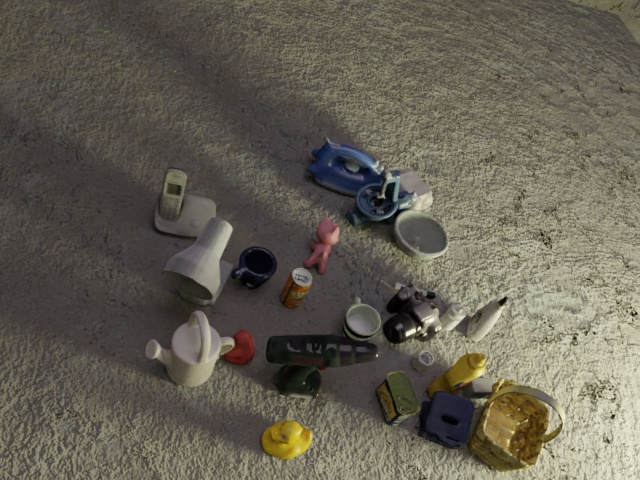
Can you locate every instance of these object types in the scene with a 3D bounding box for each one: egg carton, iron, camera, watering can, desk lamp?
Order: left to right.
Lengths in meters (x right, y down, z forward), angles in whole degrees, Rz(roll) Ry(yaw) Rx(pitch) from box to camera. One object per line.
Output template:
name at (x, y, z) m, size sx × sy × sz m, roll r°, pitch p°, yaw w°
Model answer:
watering can at (-0.260, 0.220, 1.167) m, size 0.173 × 0.194 × 0.100 m, roll -26°, pitch 67°, yaw -35°
desk lamp at (-0.262, 0.059, 1.278) m, size 0.118 × 0.213 × 0.203 m, roll 25°, pitch 49°, yaw -2°
iron at (0.100, -0.216, 1.689) m, size 0.258 × 0.141 × 0.118 m, roll 19°, pitch 49°, yaw -8°
camera at (0.222, 0.193, 1.447) m, size 0.137 × 0.100 × 0.143 m, roll -19°, pitch 63°, yaw -33°
egg carton at (0.271, -0.150, 1.755) m, size 0.107 × 0.069 × 0.150 m, roll -23°, pitch 65°, yaw -34°

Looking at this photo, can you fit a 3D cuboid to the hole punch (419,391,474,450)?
hole punch at (0.292, 0.413, 1.311) m, size 0.109 × 0.091 × 0.101 m, roll 21°, pitch 49°, yaw -6°

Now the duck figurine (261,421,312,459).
duck figurine at (-0.062, 0.401, 1.178) m, size 0.105 × 0.086 × 0.077 m, roll 5°, pitch 52°, yaw -19°

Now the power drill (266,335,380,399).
power drill at (-0.011, 0.265, 1.224) m, size 0.230 × 0.208 × 0.075 m, roll 9°, pitch 51°, yaw -15°

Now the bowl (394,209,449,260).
bowl at (0.277, -0.002, 1.639) m, size 0.168 × 0.074 × 0.167 m, roll 11°, pitch 51°, yaw -14°

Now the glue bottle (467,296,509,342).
glue bottle at (0.440, 0.194, 1.488) m, size 0.037 × 0.173 × 0.078 m, roll 24°, pitch 49°, yaw -3°

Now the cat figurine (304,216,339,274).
cat figurine at (0.014, 0.005, 1.497) m, size 0.067 × 0.117 × 0.128 m, roll 20°, pitch 49°, yaw -6°

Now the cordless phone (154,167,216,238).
cordless phone at (-0.322, -0.094, 1.392) m, size 0.148 × 0.185 × 0.094 m, roll 8°, pitch 51°, yaw -17°

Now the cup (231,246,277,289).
cup at (-0.167, 0.082, 1.378) m, size 0.118 × 0.095 × 0.091 m, roll -26°, pitch 67°, yaw -35°

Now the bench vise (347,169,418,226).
bench vise at (0.189, -0.134, 1.610) m, size 0.208 × 0.219 × 0.121 m, roll -29°, pitch 68°, yaw -36°

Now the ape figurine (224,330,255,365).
ape figurine at (-0.175, 0.230, 1.262) m, size 0.078 × 0.092 × 0.076 m, roll -31°, pitch 69°, yaw -37°
